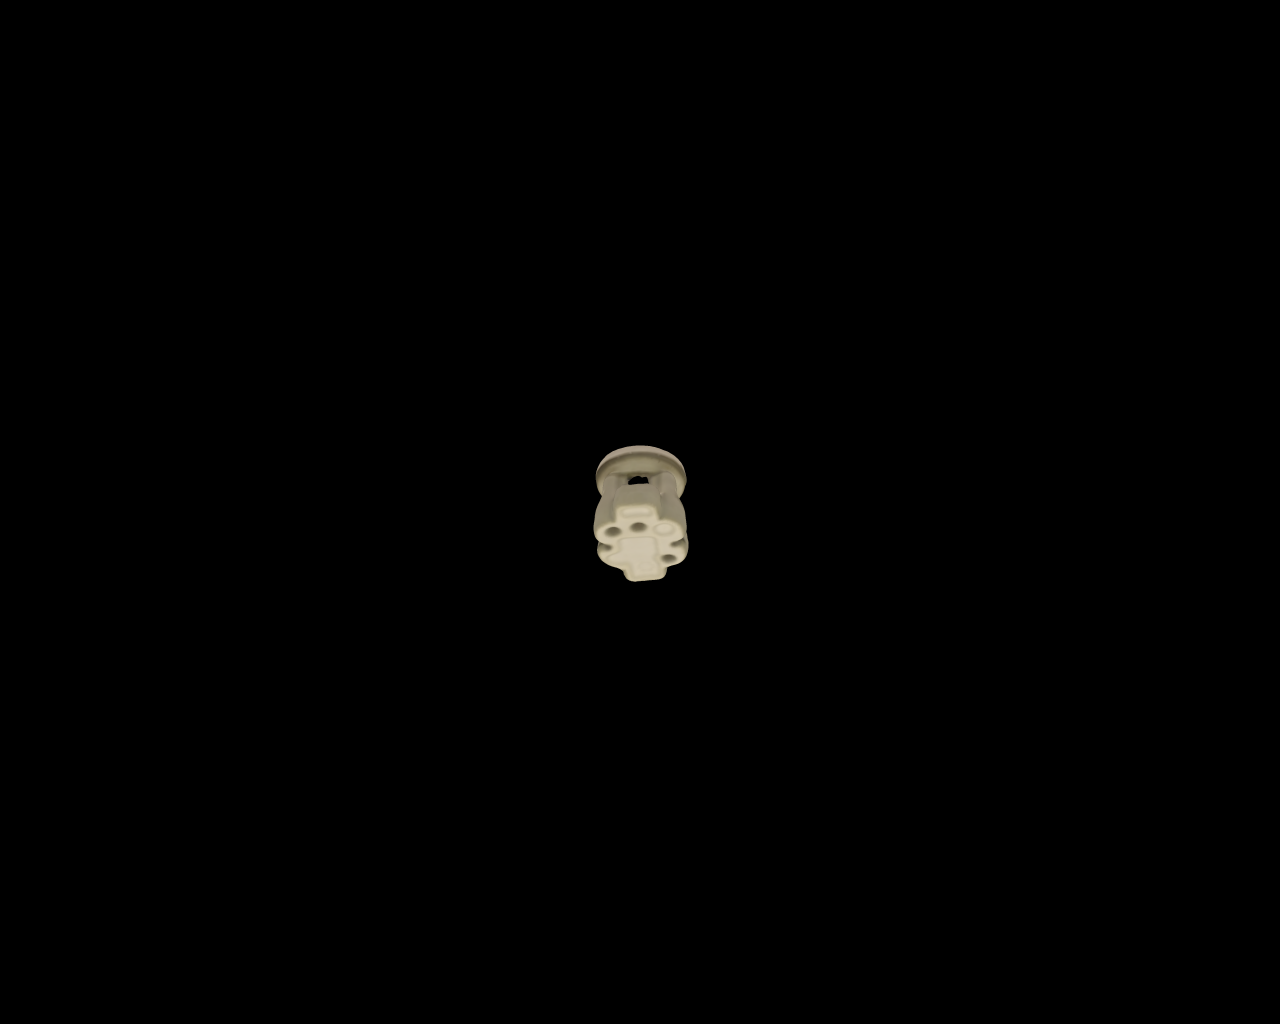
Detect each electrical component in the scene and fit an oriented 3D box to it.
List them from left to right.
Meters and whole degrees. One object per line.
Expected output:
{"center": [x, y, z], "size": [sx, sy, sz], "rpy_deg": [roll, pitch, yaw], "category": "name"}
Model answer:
{"center": [0.001, -0.003, 0.650], "size": [0.058, 0.057, 0.078], "rpy_deg": [-3, -37, 4], "category": "electrical component"}
